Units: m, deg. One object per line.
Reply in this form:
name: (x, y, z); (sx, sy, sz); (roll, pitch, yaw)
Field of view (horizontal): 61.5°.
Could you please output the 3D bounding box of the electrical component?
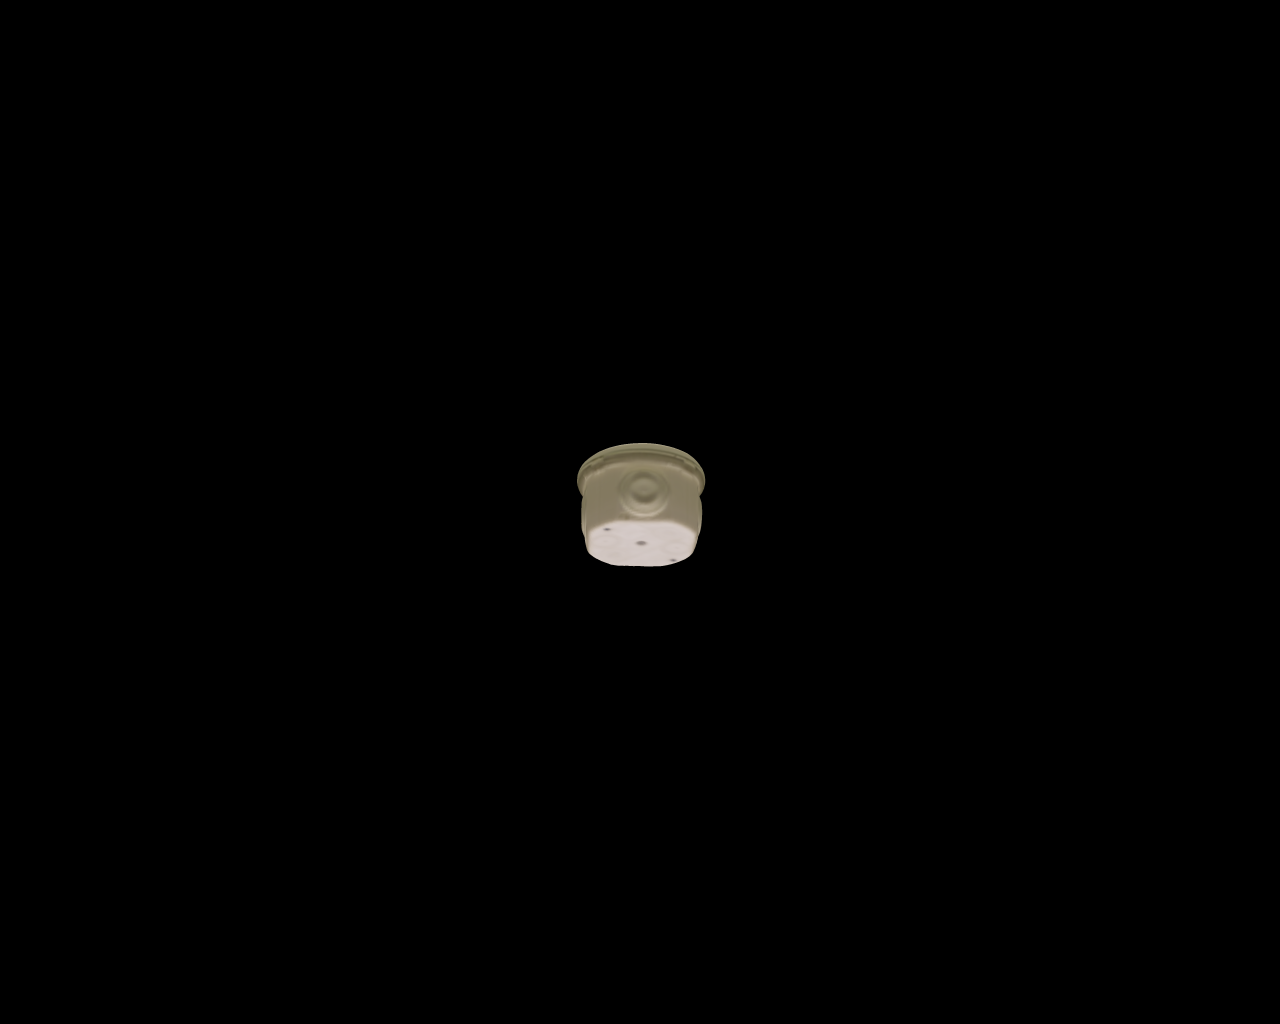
electrical component: (0.001, -0.003, 0.650); (0.080, 0.051, 0.080); (0, -28, 0)
